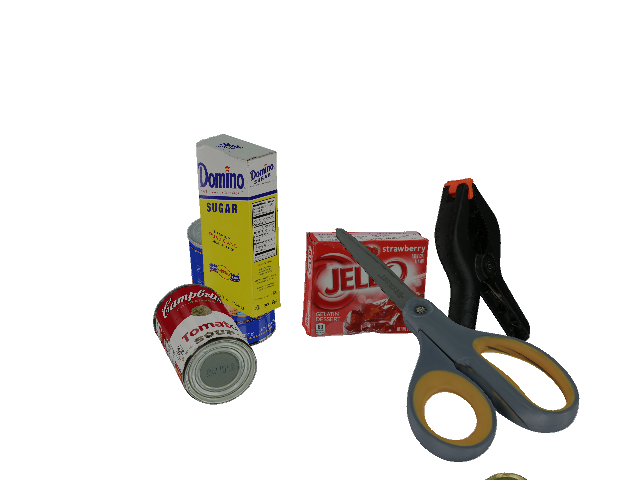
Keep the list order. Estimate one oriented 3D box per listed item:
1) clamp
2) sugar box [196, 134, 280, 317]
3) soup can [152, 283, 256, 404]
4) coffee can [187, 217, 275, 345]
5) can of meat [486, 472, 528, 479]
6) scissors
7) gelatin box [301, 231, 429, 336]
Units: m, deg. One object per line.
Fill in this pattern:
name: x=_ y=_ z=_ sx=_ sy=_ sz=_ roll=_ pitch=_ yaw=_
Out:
clamp: x=0.135 y=0.033 z=0.965 sx=0.039 sy=0.171 sz=0.120 roll=-12 pitch=11 yaw=38
sugar box: x=-0.087 y=-0.016 z=1.126 sx=0.048 sy=0.176 sz=0.093 roll=-21 pitch=29 yaw=-36
soup can: x=-0.104 y=0.091 z=0.946 sx=0.068 sy=0.068 sz=0.102 roll=0 pitch=25 yaw=-24
coffee can: x=-0.109 y=0.048 z=1.324 sx=0.103 sy=0.140 sz=0.103 roll=-1 pitch=26 yaw=0
can of meat: x=0.139 y=0.255 z=0.884 sx=0.101 sy=0.084 sz=0.058 roll=-19 pitch=27 yaw=-33
scissors: x=0.048 y=0.056 z=0.595 sx=0.096 sy=0.016 sz=0.202 roll=-34 pitch=46 yaw=-30
gelatin box: x=0.033 y=0.032 z=0.790 sx=0.089 sy=0.073 sz=0.030 roll=-1 pitch=15 yaw=-13
